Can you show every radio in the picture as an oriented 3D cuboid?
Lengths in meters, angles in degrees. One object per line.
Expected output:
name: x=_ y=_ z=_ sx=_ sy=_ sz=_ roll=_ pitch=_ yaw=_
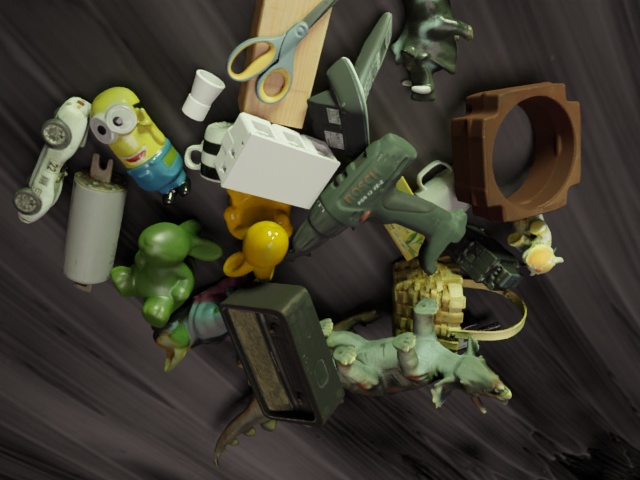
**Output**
radio: x=-0.055 y=0.178 z=0.834 sx=0.131 sy=0.073 sz=0.229 roll=-1 pitch=118 yaw=35

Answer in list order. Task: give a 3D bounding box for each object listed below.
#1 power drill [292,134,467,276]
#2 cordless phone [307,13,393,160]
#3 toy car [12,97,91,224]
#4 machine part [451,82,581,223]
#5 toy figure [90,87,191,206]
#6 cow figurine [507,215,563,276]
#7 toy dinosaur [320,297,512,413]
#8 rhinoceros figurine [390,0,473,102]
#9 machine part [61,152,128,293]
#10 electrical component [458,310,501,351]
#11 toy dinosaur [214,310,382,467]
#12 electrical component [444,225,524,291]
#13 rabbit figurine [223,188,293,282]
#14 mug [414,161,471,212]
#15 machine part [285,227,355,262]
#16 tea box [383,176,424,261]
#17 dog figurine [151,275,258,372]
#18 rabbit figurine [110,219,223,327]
power drill: x=0.097 y=-0.029 z=0.806 sx=0.207 sy=0.086 sz=0.232 roll=31 pitch=113 yaw=-10
cordless phone: x=0.063 y=-0.227 z=0.790 sx=0.089 sy=0.184 sz=0.146 roll=21 pitch=162 yaw=16
toy car: x=-0.384 y=-0.111 z=0.773 sx=0.056 sy=0.074 sz=0.201 roll=25 pitch=112 yaw=-23
machine part: x=0.310 y=-0.139 z=0.851 sx=0.201 sy=0.087 sz=0.200 roll=-15 pitch=107 yaw=-23
toy figure: x=-0.260 y=-0.135 z=0.783 sx=0.082 sy=0.089 sz=0.180 roll=-38 pitch=129 yaw=-4
cow figurine: x=0.373 y=0.007 z=0.938 sx=0.068 sy=0.167 sz=0.098 roll=-24 pitch=130 yaw=25
toy dinosaur: x=0.113 y=0.214 z=0.914 sx=0.405 sy=0.131 sz=0.192 roll=-10 pitch=124 yaw=26
rhinoceros figurine: x=0.157 y=-0.295 z=0.775 sx=0.112 sy=0.073 sz=0.190 roll=-13 pitch=121 yaw=-5
machine part: x=-0.349 y=-0.019 z=0.832 sx=0.079 sy=0.079 sz=0.243 roll=12 pitch=116 yaw=-17
electrical component: x=0.303 y=0.185 z=1.096 sx=0.119 sy=0.048 sz=0.074 roll=-22 pitch=122 yaw=1
toy dinosaur: x=-0.065 y=0.285 z=1.047 sx=0.471 sy=0.105 sz=0.198 roll=-37 pitch=120 yaw=9
electrical component: x=0.286 y=0.032 z=0.936 sx=0.115 sy=0.134 sz=0.058 roll=4 pitch=126 yaw=-49
rabbit figurine: x=-0.098 y=-0.010 z=0.832 sx=0.122 sy=0.173 sz=0.162 roll=14 pitch=112 yaw=-23
mug: x=0.217 y=-0.090 z=0.910 sx=0.107 sy=0.081 sz=0.109 roll=-40 pitch=110 yaw=0
machine part: x=-0.002 y=-0.003 z=0.919 sx=0.139 sy=0.084 sz=0.039 roll=-31 pitch=90 yaw=-6
tea box: x=0.123 y=-0.060 z=0.891 sx=0.068 sy=0.098 sz=0.169 roll=-33 pitch=122 yaw=9
dog figurine: x=-0.185 y=0.155 z=0.952 sx=0.219 sy=0.109 sz=0.191 roll=-41 pitch=122 yaw=18
rabbit figurine: x=-0.231 y=0.035 z=0.837 sx=0.159 sy=0.121 sz=0.170 roll=-31 pitch=160 yaw=-33
